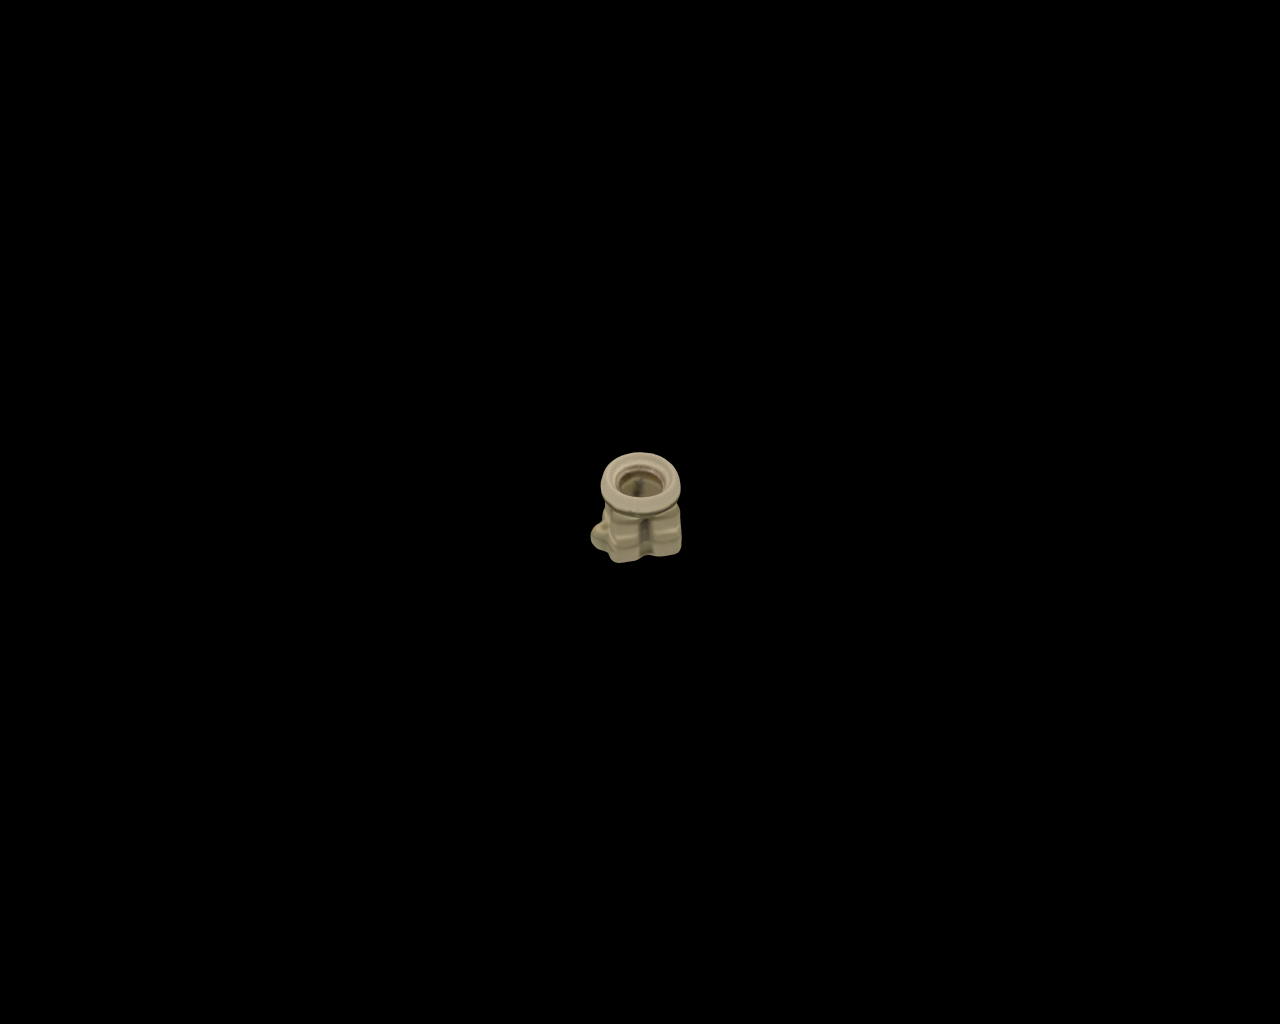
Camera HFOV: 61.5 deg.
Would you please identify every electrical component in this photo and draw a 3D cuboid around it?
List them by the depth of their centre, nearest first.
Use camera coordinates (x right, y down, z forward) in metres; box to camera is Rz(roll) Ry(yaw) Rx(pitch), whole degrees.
[{"bbox_3d":[0.001,-0.003,0.650,0.066,0.048,0.055,-9,-43,-8],"label":"electrical component"}]
